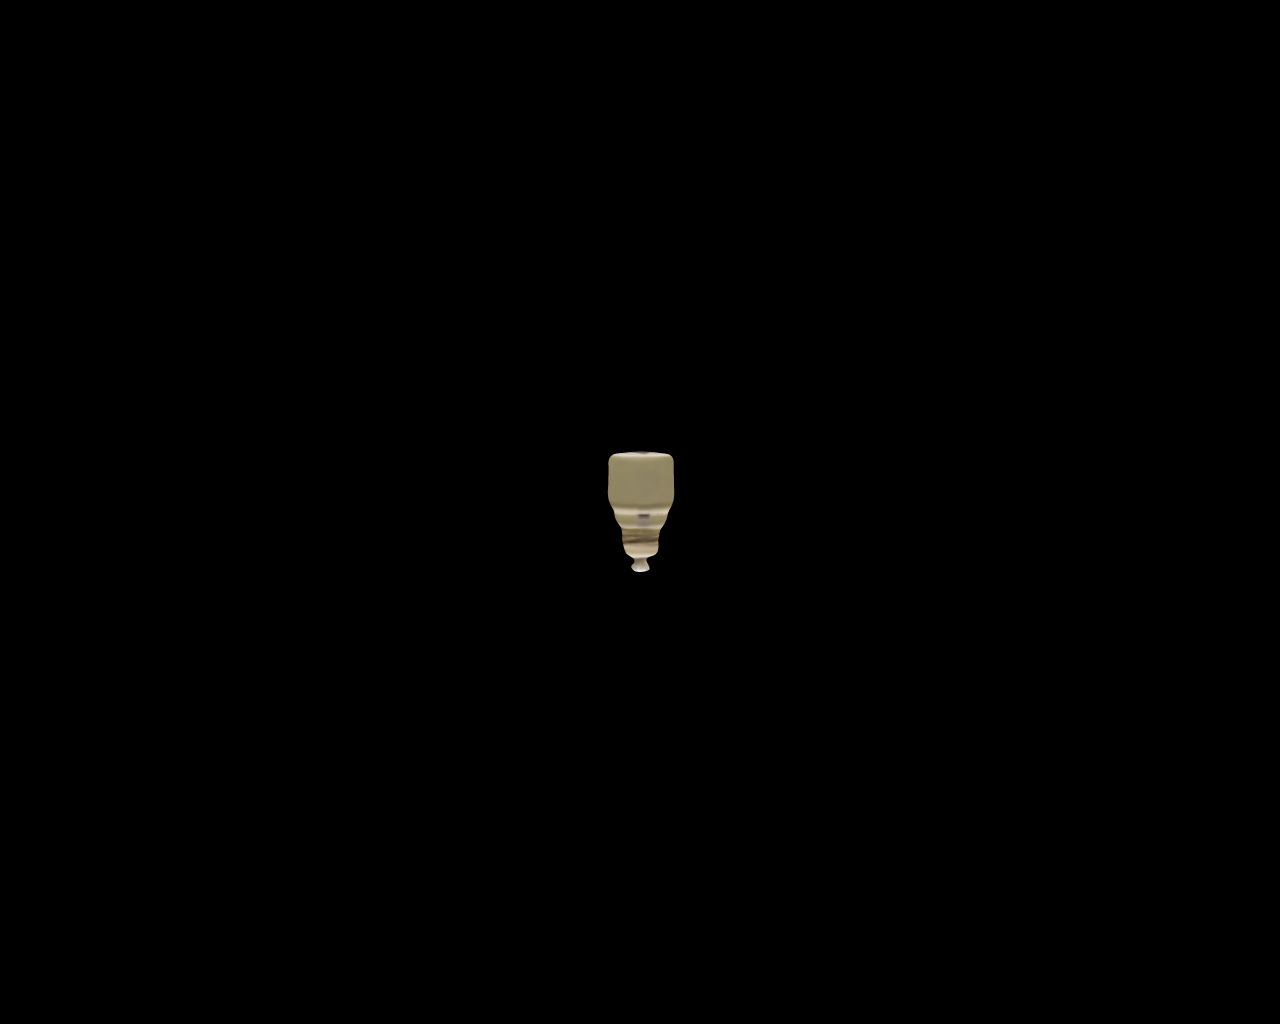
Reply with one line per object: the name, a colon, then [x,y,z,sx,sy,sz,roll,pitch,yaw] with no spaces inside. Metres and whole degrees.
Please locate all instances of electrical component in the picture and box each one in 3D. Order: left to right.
electrical component: [0.001,-0.003,0.650,0.040,0.078,0.040,0,5,0]
